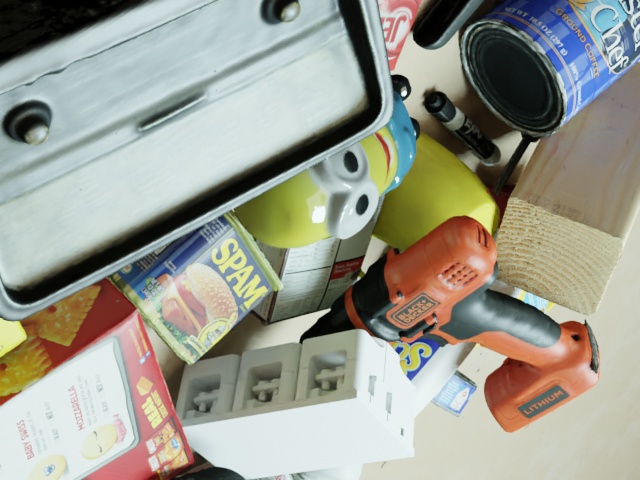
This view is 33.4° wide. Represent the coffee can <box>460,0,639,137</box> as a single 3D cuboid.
[{"bbox_3d":[0.192,-0.159,0.810,0.140,0.103,0.103,-39,143,-19],"label":"coffee can"}]

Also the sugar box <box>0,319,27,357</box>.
[{"bbox_3d":[-0.223,0.012,0.532,0.093,0.048,0.176,-38,143,-21],"label":"sugar box"}]

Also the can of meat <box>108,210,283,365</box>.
[{"bbox_3d":[-0.083,0.023,0.694,0.084,0.057,0.102,-42,143,-11],"label":"can of meat"}]

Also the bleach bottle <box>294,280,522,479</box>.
[{"bbox_3d":[0.058,0.114,0.891,0.251,0.103,0.068,-57,158,5],"label":"bleach bottle"}]

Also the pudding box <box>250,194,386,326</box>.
[{"bbox_3d":[-0.005,0.001,0.779,0.089,0.039,0.114,-10,125,-43],"label":"pudding box"}]

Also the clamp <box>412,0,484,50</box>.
[{"bbox_3d":[0.144,-0.227,0.755,0.209,0.036,0.165,-23,138,-35],"label":"clamp"}]

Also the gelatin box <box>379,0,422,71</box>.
[{"bbox_3d":[0.027,-0.151,0.692,0.089,0.030,0.073,-1,120,-48],"label":"gelatin box"}]

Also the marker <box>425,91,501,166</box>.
[{"bbox_3d":[0.115,-0.089,0.856,0.020,0.020,0.121,-56,145,3],"label":"marker"}]

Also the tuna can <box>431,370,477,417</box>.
[{"bbox_3d":[0.098,0.121,0.957,0.034,0.086,0.086,-56,145,1],"label":"tuna can"}]

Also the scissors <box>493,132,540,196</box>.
[{"bbox_3d":[0.175,-0.083,0.877,0.201,0.016,0.096,-58,162,-30],"label":"scissors"}]

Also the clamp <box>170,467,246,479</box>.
[{"bbox_3d":[-0.065,0.201,0.759,0.120,0.039,0.171,-53,152,-26],"label":"clamp"}]

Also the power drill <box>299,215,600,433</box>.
[{"bbox_3d":[0.100,0.077,0.793,0.187,0.057,0.185,30,130,-28],"label":"power drill"}]

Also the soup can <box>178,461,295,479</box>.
[{"bbox_3d":[-0.077,0.207,0.846,0.102,0.069,0.068,-18,132,-40],"label":"soup can"}]

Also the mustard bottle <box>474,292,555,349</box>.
[{"bbox_3d":[0.201,0.043,1.033,0.191,0.058,0.096,-39,149,-20],"label":"mustard bottle"}]

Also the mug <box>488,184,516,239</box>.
[{"bbox_3d":[0.168,-0.003,0.943,0.081,0.093,0.117,-4,159,-42],"label":"mug"}]

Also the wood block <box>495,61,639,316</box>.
[{"bbox_3d":[0.215,-0.052,0.849,0.205,0.090,0.091,-56,162,-39],"label":"wood block"}]

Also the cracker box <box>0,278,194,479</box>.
[{"bbox_3d":[-0.194,0.136,0.650,0.213,0.072,0.164,-35,140,-23],"label":"cracker box"}]
